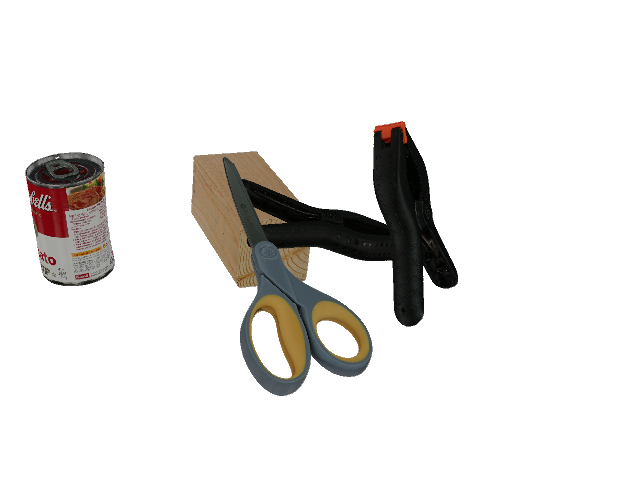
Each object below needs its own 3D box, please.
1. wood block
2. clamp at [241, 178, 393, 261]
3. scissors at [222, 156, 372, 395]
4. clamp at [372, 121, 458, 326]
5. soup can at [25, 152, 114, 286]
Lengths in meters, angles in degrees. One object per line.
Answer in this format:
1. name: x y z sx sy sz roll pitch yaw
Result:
1. wood block: -0.091 -0.031 1.340 0.090 0.090 0.206 -5 28 -22
2. clamp: 0.003 -0.010 1.169 0.210 0.036 0.164 15 20 -9
3. scissors: -0.018 0.020 0.723 0.096 0.202 0.016 9 -45 -17
4. clamp: 0.075 -0.013 0.919 0.039 0.171 0.120 -13 18 22
5. soup can: -0.222 -0.019 0.954 0.068 0.102 0.068 -1 29 0
